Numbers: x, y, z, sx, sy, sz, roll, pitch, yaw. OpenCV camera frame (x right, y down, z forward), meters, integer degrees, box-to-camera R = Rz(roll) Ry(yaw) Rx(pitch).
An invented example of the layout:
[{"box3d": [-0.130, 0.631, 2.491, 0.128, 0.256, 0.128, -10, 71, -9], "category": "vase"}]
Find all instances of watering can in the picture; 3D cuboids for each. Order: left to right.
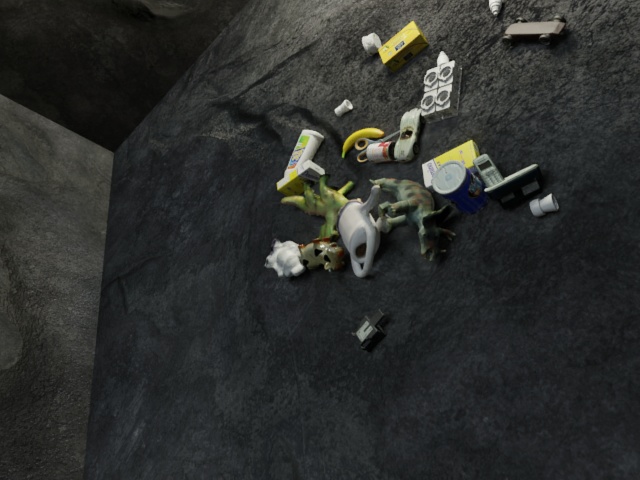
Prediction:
[{"box3d": [0.130, -0.052, 1.596, 0.104, 0.340, 0.229, -4, 32, -15], "category": "watering can"}]

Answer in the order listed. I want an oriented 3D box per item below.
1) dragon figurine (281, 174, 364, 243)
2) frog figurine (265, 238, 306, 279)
[{"box3d": [0.006, -0.093, 1.843, 0.406, 0.247, 0.121, -18, -28, 41], "category": "dragon figurine"}, {"box3d": [-0.104, 0.077, 1.849, 0.160, 0.139, 0.120, 20, -22, 31], "category": "frog figurine"}]
